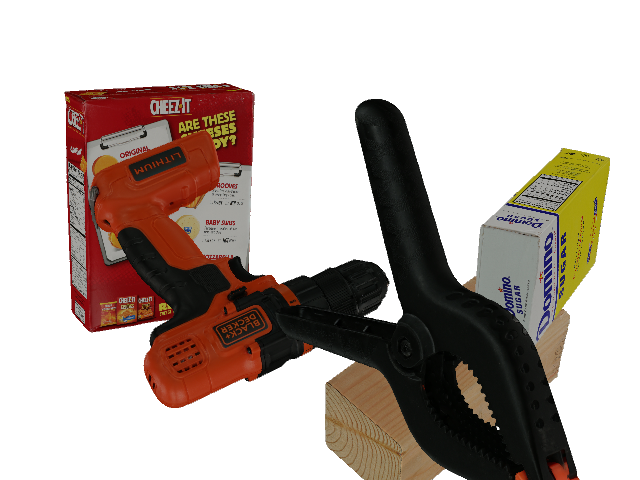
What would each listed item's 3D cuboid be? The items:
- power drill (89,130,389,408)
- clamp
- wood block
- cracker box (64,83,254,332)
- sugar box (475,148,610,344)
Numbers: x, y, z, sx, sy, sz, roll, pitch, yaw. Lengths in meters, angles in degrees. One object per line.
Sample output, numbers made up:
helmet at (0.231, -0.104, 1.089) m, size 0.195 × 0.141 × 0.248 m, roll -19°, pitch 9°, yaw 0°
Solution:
power drill at (-0.068, 0.010, 0.764) m, size 0.184 × 0.188 × 0.057 m, roll -23°, pitch -29°, yaw -22°
clamp at (0.055, 0.040, 0.536) m, size 0.036 × 0.165 × 0.210 m, roll -12°, pitch 42°, yaw -35°
wood block at (0.109, 0.119, 0.918) m, size 0.205 × 0.090 × 0.091 m, roll -32°, pitch 51°, yaw -28°
cracker box at (-0.150, -0.034, 0.995) m, size 0.163 × 0.214 × 0.072 m, roll -8°, pitch 19°, yaw -30°
sugar box at (0.160, 0.005, 0.759) m, size 0.048 × 0.093 × 0.176 m, roll 12°, pitch 27°, yaw 23°
